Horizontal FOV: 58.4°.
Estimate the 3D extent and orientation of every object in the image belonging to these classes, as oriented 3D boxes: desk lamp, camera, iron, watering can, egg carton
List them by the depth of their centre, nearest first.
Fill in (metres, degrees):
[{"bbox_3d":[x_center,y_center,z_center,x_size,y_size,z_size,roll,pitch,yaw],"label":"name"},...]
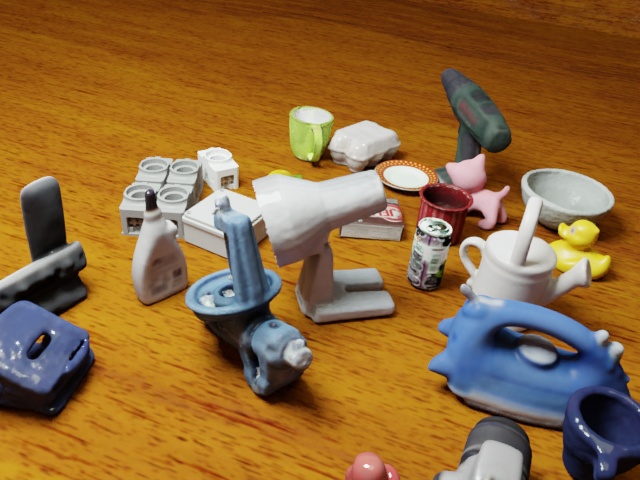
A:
[{"bbox_3d":[0.189,0.246,0.571,0.143,0.101,0.137,18,37,18],"label":"camera"},{"bbox_3d":[0.272,0.138,0.701,0.257,0.141,0.119,14,36,12],"label":"iron"},{"bbox_3d":[0.007,0.003,0.795,0.203,0.214,0.117,-4,36,-14],"label":"desk lamp"},{"bbox_3d":[0.290,0.029,0.813,0.172,0.194,0.101,7,35,3],"label":"watering can"},{"bbox_3d":[0.095,-0.202,1.225,0.107,0.069,0.151,32,43,33],"label":"egg carton"}]

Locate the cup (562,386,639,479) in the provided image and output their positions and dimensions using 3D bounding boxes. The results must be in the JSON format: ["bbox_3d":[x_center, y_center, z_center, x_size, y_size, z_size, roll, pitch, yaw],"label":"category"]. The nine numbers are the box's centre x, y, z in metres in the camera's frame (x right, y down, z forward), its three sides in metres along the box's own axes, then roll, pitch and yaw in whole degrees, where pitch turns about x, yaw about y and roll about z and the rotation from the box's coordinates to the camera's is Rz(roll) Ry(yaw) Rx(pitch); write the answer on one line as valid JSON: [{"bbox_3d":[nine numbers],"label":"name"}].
[{"bbox_3d":[0.298,0.230,0.614,0.091,0.095,0.118,19,37,18],"label":"cup"}]

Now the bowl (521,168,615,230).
[{"bbox_3d":[0.453,-0.065,1.075,0.167,0.075,0.167,4,35,-2],"label":"bowl"}]

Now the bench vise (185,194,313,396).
[{"bbox_3d":[-0.075,0.062,0.694,0.206,0.220,0.122,23,38,23],"label":"bench vise"}]

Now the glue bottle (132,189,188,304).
[{"bbox_3d":[-0.226,0.006,0.794,0.078,0.173,0.037,-25,45,-35],"label":"glue bottle"}]

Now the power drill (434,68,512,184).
[{"bbox_3d":[0.285,-0.206,1.135,0.076,0.208,0.229,-8,37,-18],"label":"power drill"}]

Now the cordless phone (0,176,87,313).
[{"bbox_3d":[-0.388,0.014,0.750,0.094,0.185,0.148,21,38,21],"label":"cordless phone"}]

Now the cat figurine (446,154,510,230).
[{"bbox_3d":[0.293,-0.098,1.062,0.127,0.118,0.067,32,43,33],"label":"cat figurine"}]

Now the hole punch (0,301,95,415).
[{"bbox_3d":[-0.330,0.134,0.669,0.101,0.091,0.108,8,35,4],"label":"hole punch"}]

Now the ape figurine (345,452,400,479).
[{"bbox_3d":[0.047,0.244,0.562,0.078,0.092,0.076,-1,35,-10],"label":"ape figurine"}]

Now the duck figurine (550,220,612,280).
[{"bbox_3d":[0.438,0.010,0.955,0.104,0.086,0.078,29,41,30],"label":"duck figurine"}]
